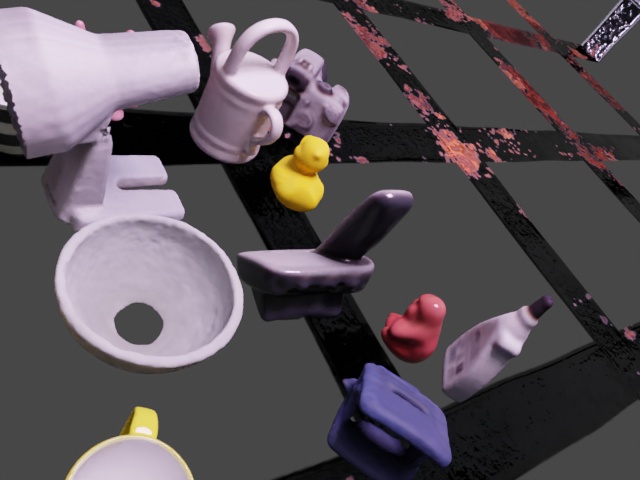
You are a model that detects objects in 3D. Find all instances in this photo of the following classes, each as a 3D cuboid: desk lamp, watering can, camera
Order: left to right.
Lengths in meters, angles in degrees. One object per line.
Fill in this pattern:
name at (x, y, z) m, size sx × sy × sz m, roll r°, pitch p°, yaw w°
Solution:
desk lamp at (-0.213, -0.113, 0.552) m, size 0.204 × 0.213 × 0.117 m, roll -9°, pitch 57°, yaw -40°
watering can at (-0.097, -0.206, 0.737) m, size 0.173 × 0.194 × 0.101 m, roll 40°, pitch 40°, yaw 5°
camera at (-0.015, -0.245, 0.906) m, size 0.143 × 0.100 × 0.137 m, roll 31°, pitch 40°, yaw -5°

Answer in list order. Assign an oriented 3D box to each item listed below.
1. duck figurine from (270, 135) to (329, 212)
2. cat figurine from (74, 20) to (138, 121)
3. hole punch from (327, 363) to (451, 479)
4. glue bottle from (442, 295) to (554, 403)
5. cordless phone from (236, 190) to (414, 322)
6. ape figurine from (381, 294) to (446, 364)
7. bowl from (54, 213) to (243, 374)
duck figurine at (-0.018, -0.097, 0.772) m, size 0.078 × 0.086 × 0.104 m, roll 18°, pitch 43°, yaw -20°
cat figurine at (-0.248, -0.216, 0.700) m, size 0.128 × 0.117 × 0.067 m, roll 32°, pitch 40°, yaw -5°
hole punch at (0.075, 0.176, 0.571) m, size 0.108 × 0.091 × 0.101 m, roll 34°, pitch 40°, yaw -2°
glue bottle at (0.203, 0.116, 0.655) m, size 0.037 × 0.173 × 0.078 m, roll 30°, pitch 40°, yaw -7°
cordless phone at (0.006, 0.002, 0.617) m, size 0.148 × 0.185 × 0.094 m, roll -4°, pitch 54°, yaw -37°
ape figurine at (0.115, 0.097, 0.675) m, size 0.078 × 0.092 × 0.076 m, roll -5°, pitch 54°, yaw -38°
bowl at (-0.160, 0.059, 0.531) m, size 0.168 × 0.074 × 0.167 m, roll 20°, pitch 43°, yaw -19°
